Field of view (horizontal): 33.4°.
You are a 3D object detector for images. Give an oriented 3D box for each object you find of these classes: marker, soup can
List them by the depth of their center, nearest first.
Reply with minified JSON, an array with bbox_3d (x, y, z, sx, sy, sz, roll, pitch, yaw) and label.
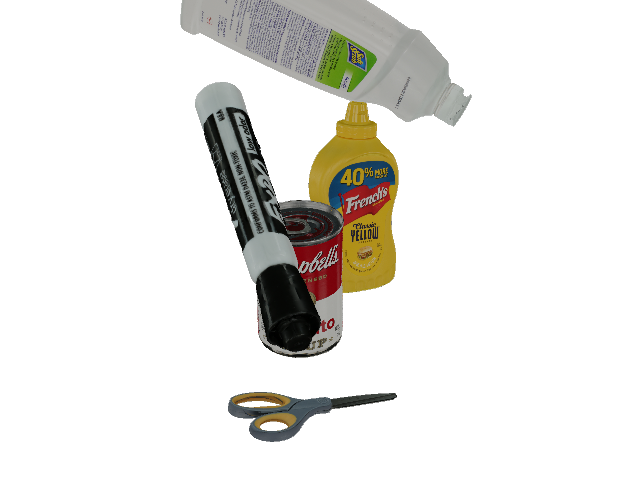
[{"bbox_3d":[-0.023,-0.011,0.381,0.020,0.121,0.020,-12,-39,-10],"label":"marker"},{"bbox_3d":[-0.017,0.029,0.814,0.068,0.102,0.068,0,29,0],"label":"soup can"}]

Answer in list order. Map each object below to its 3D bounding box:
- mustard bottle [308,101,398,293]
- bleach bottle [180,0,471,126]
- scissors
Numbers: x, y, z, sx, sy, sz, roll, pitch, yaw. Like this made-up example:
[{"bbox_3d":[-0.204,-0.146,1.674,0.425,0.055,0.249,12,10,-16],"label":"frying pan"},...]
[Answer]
[{"bbox_3d":[0.034,-0.046,1.084,0.096,0.192,0.058,-7,19,-27],"label":"mustard bottle"},{"bbox_3d":[0.007,-0.163,0.885,0.251,0.068,0.103,31,-35,8],"label":"bleach bottle"},{"bbox_3d":[-0.002,0.195,1.195,0.201,0.016,0.096,3,23,-11],"label":"scissors"}]
